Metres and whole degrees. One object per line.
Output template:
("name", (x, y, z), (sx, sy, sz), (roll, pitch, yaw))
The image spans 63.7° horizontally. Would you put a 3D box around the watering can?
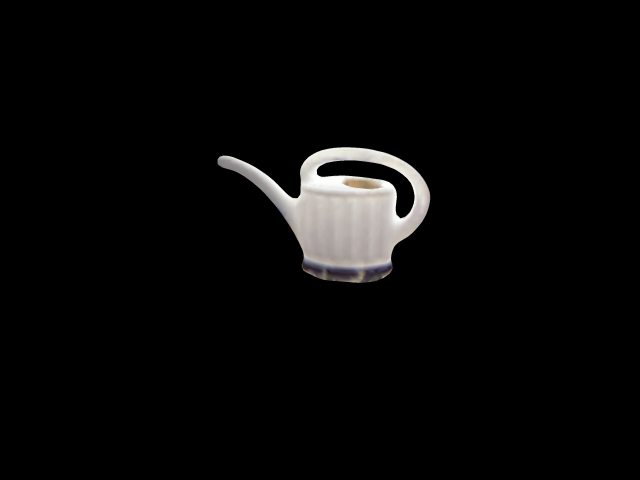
("watering can", (0.003, -0.043, 0.850), (0.348, 0.221, 0.105), (4, 17, 11))
